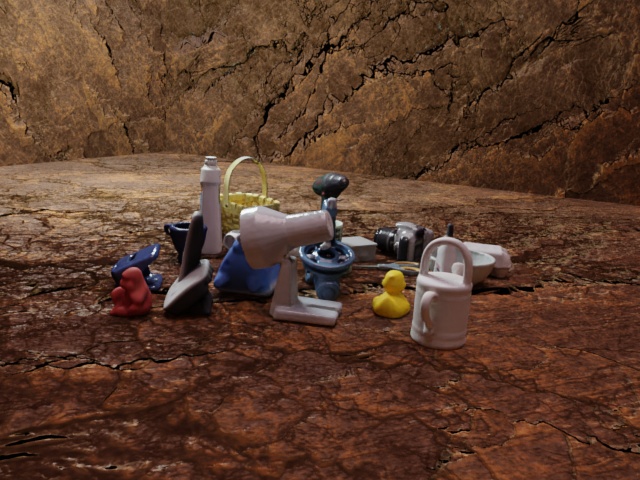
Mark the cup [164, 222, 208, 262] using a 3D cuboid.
[{"bbox_3d":[-0.337,0.007,1.415,0.117,0.095,0.092,9,15,20],"label":"cup"}]

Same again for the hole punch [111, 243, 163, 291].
[{"bbox_3d":[-0.387,0.056,1.212,0.101,0.091,0.108,1,14,-12],"label":"hole punch"}]

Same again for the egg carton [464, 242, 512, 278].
[{"bbox_3d":[0.422,0.051,1.500,0.150,0.069,0.107,7,14,11],"label":"egg carton"}]

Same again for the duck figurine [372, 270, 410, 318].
[{"bbox_3d":[0.148,0.106,1.170,0.077,0.086,0.105,9,15,19],"label":"duck figurine"}]

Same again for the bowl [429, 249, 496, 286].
[{"bbox_3d":[0.335,0.071,1.386,0.167,0.075,0.167,4,14,-1],"label":"bowl"}]

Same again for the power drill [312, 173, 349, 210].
[{"bbox_3d":[0.031,-0.104,1.727,0.076,0.208,0.229,-1,15,-19],"label":"power drill"}]

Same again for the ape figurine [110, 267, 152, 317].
[{"bbox_3d":[-0.349,0.095,1.064,0.076,0.092,0.077,-6,17,-35],"label":"ape figurine"}]

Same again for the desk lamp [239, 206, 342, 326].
[{"bbox_3d":[-0.054,0.042,1.109,0.203,0.213,0.118,6,14,8],"label":"desk lamp"}]

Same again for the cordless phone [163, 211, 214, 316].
[{"bbox_3d":[-0.251,0.044,1.105,0.094,0.185,0.147,1,14,-12],"label":"cordless phone"}]

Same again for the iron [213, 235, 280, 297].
[{"bbox_3d":[-0.141,0.033,1.267,0.118,0.141,0.259,7,14,11],"label":"iron"}]

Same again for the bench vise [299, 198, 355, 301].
[{"bbox_3d":[0.001,0.005,1.258,0.122,0.220,0.206,-3,15,-25],"label":"bench vise"}]

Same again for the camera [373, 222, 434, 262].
[{"bbox_3d":[0.231,-0.005,1.611,0.136,0.101,0.144,14,17,34],"label":"camera"}]

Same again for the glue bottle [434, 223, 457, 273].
[{"bbox_3d":[0.277,0.048,1.259,0.037,0.173,0.078,1,14,-10],"label":"glue bottle"}]

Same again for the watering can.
[{"bbox_3d":[0.225,0.088,1.040,0.100,0.194,0.173,6,14,10],"label":"watering can"}]
